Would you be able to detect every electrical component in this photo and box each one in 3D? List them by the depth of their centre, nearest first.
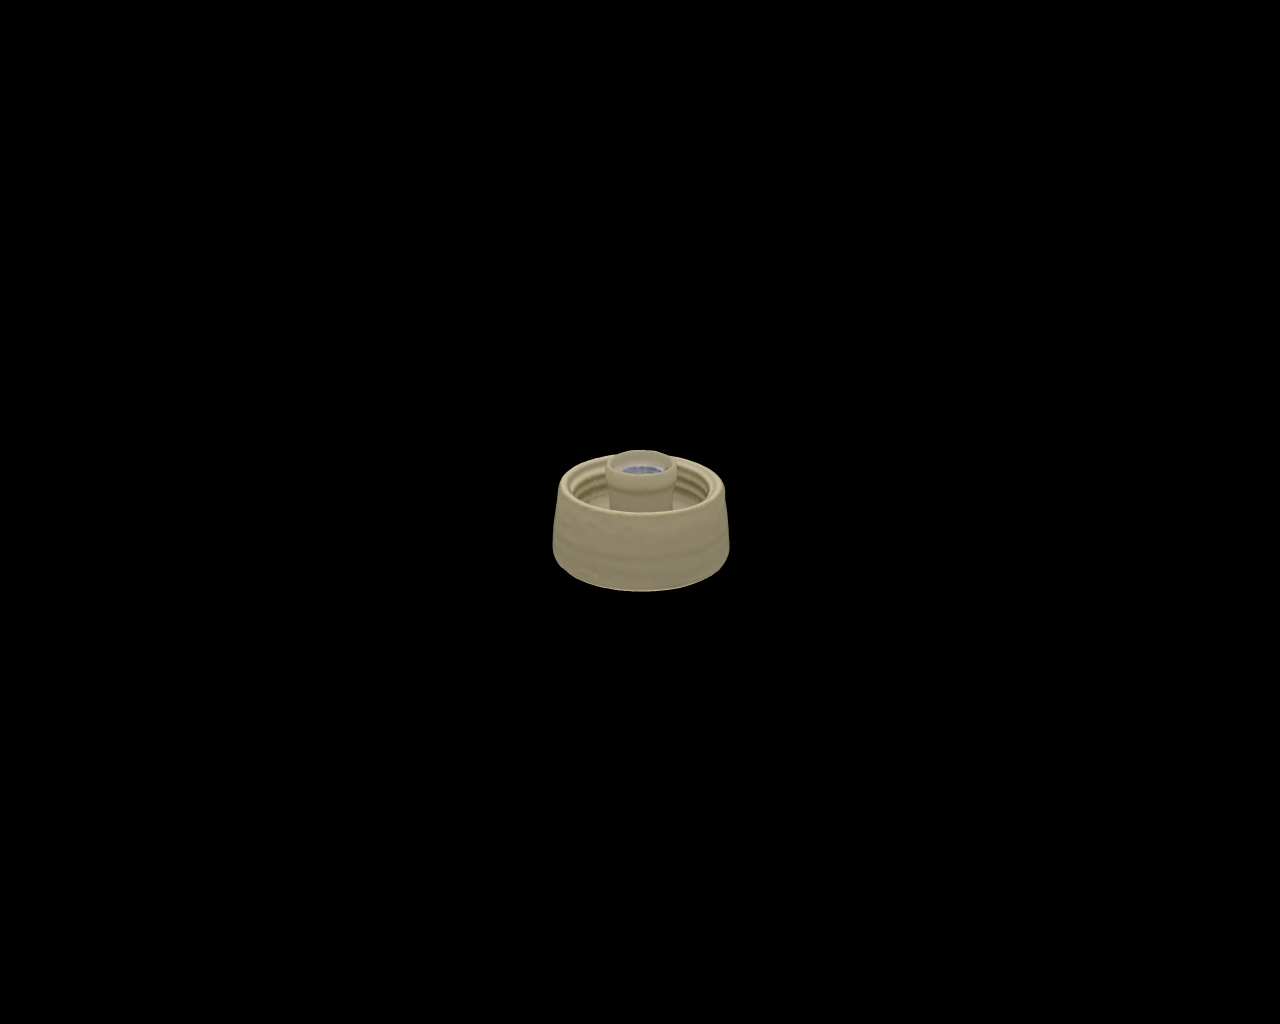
[{"bbox_3d":[0.001,-0.003,0.650,0.108,0.060,0.108,0,24,0],"label":"electrical component"}]
